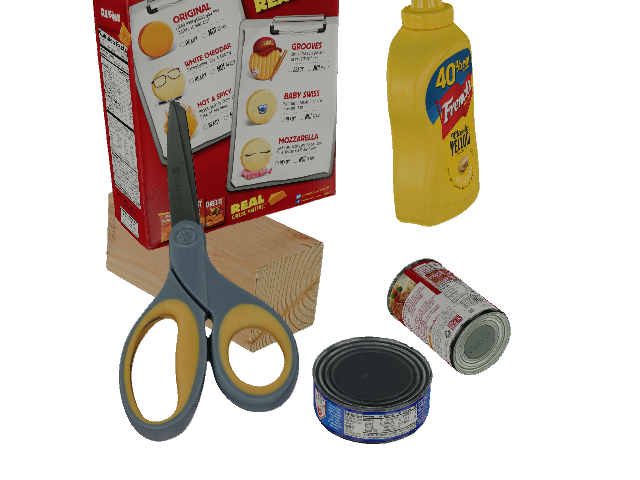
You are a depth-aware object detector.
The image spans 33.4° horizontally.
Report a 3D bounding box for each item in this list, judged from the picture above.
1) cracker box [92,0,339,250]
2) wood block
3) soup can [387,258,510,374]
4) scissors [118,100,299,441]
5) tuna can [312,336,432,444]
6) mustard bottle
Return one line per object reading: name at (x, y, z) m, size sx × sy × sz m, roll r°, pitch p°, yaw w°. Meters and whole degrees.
cracker box at (-0.071, -0.118, 0.756) m, size 0.163 × 0.214 × 0.072 m, roll -18°, pitch 33°, yaw -29°
wood block at (-0.107, 0.017, 1.033) m, size 0.206 × 0.090 × 0.090 m, roll 25°, pitch 30°, yaw 34°
soup can at (0.117, 0.069, 0.978) m, size 0.068 × 0.068 × 0.102 m, roll 0°, pitch 26°, yaw -34°
scissors at (-0.051, 0.009, 0.550) m, size 0.096 × 0.201 × 0.016 m, roll 6°, pitch -32°, yaw 5°
tuna can at (0.037, 0.107, 0.770) m, size 0.086 × 0.034 × 0.086 m, roll 0°, pitch 30°, yaw 0°
mustard bottle at (0.091, -0.115, 0.869) m, size 0.058 × 0.191 × 0.096 m, roll 12°, pitch 30°, yaw 35°
